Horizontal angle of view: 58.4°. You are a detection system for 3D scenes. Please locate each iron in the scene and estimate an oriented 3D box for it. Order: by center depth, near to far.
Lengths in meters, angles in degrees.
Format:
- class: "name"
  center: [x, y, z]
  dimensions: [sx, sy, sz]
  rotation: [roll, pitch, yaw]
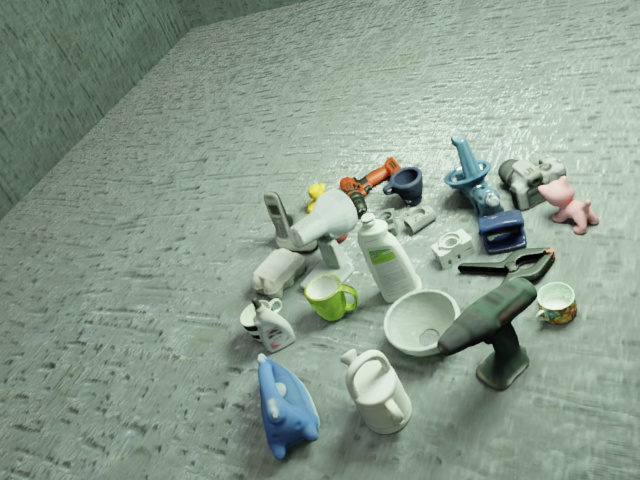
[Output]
- class: "iron"
  center: [-0.095, 0.323, 1.219]
  dimensions: [0.118, 0.142, 0.257]
  rotation: [-28, 38, -1]

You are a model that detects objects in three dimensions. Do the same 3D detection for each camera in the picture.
- class: "camera"
  center: [0.526, -0.168, 1.452]
  dimensions: [0.143, 0.101, 0.136]
  rotation: [-29, 38, -2]

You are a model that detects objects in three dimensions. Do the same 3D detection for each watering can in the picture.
- class: "watering can"
  center: [0.099, 0.282, 1.112]
  dimensions: [0.172, 0.194, 0.101]
  rotation: [14, 54, 40]

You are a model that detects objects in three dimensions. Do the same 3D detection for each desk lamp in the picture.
- class: "desk lamp"
  center: [0.013, 0.005, 1.458]
  dimensions: [0.117, 0.214, 0.203]
  rotation: [19, 57, 42]

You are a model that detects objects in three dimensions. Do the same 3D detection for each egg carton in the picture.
- class: "egg carton"
  center: [-0.112, 0.090, 1.550]
  dimensions: [0.107, 0.070, 0.150]
  rotation: [17, 55, 41]

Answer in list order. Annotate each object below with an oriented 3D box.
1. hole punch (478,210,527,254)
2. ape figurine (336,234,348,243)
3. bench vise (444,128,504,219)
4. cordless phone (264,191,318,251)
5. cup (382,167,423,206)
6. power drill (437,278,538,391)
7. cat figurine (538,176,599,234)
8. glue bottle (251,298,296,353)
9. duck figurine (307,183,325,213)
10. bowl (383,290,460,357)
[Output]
- class: "hole punch"
  center: [0.429, -0.034, 1.364]
  dimensions: [0.108, 0.091, 0.101]
  rotation: [-14, 40, 16]
- class: "ape figurine"
  center: [0.034, -0.040, 1.595]
  dimensions: [0.078, 0.092, 0.076]
  rotation: [-37, 39, -13]
- class: "bench vise"
  center: [0.392, -0.170, 1.435]
  dimensions: [0.121, 0.220, 0.206]
  rotation: [-37, 40, -13]
- class: "cordless phone"
  center: [-0.079, -0.057, 1.603]
  dimensions: [0.147, 0.185, 0.094]
  rotation: [1, 46, 31]
- class: "cup"
  center: [0.236, -0.135, 1.585]
  dimensions: [0.117, 0.095, 0.091]
  rotation: [-26, 38, 1]
- class: "power drill"
  center: [0.325, 0.186, 1.080]
  dimensions: [0.230, 0.209, 0.075]
  rotation: [-41, 40, -17]
- class: "cat figurine"
  center: [0.573, -0.092, 1.326]
  dimensions: [0.067, 0.118, 0.127]
  rotation: [-37, 40, -13]
- class: "glue bottle"
  center: [-0.122, 0.195, 1.353]
  dimensions: [0.078, 0.173, 0.037]
  rotation: [-30, 38, -4]
- class: "duck figurine"
  center: [-0.009, -0.124, 1.720]
  dimensions: [0.077, 0.086, 0.105]
  rotation: [10, 51, 37]
- class: "bowl"
  center: [0.226, 0.192, 1.238]
  dimensions: [0.167, 0.075, 0.167]
  rotation: [-16, 40, 14]
